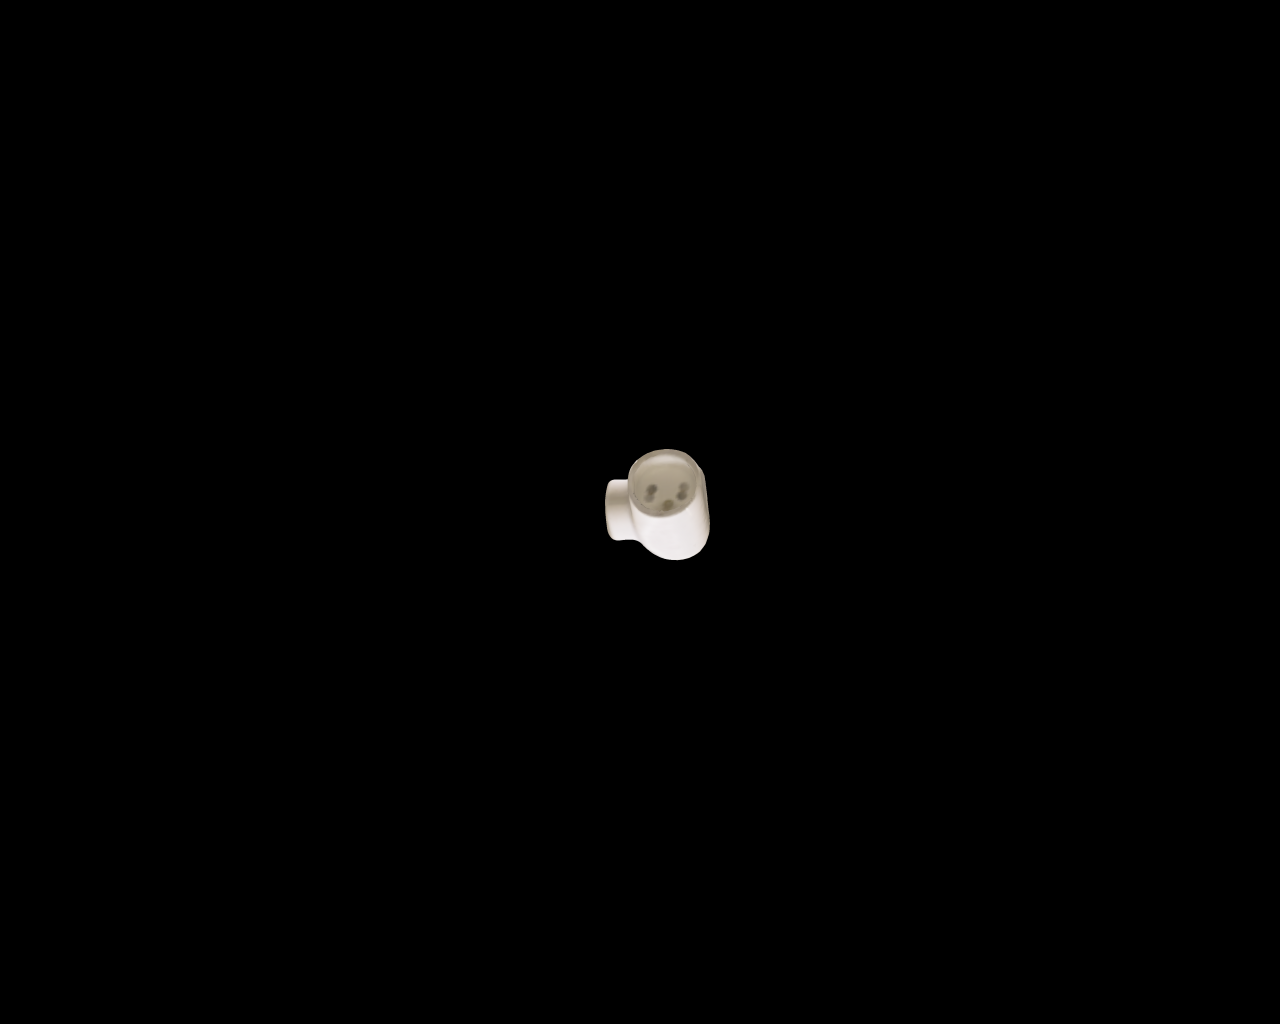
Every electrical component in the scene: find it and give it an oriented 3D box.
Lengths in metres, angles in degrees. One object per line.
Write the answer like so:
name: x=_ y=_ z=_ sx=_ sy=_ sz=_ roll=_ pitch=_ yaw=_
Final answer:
electrical component: x=0.001 y=-0.003 z=0.650 sx=0.079 sy=0.044 sz=0.077 roll=-3 pitch=-22 yaw=7
